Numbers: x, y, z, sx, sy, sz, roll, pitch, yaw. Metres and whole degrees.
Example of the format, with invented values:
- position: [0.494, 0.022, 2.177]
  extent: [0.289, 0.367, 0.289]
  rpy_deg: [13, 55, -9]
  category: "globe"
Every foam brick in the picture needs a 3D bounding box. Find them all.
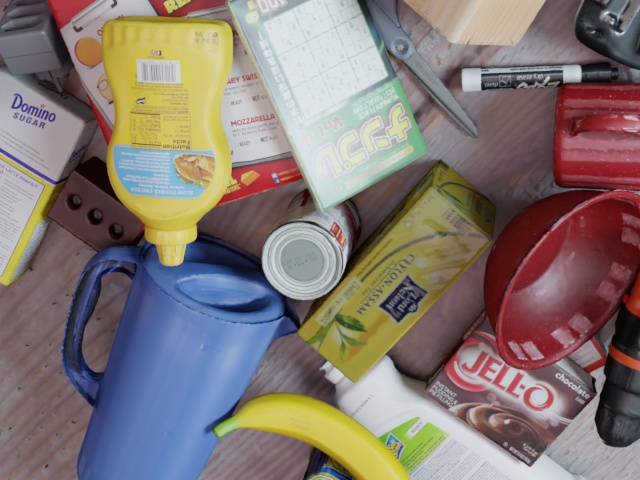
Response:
- position: [-0.188, -0.027, 0.932]
  extent: [0.078, 0.051, 0.053]
  rpy_deg: [35, 111, -1]
  category: "foam brick"

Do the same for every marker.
- position: [0.173, -0.129, 0.845]
  extent: [0.121, 0.020, 0.020]
  rpy_deg: [-1, 108, 11]
  category: "marker"

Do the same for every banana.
- position: [0.010, 0.179, 0.906]
  extent: [0.198, 0.037, 0.069]
  rpy_deg: [26, 74, 3]
  category: "banana"

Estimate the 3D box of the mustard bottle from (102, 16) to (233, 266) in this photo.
- position: [-0.116, -0.073, 0.821]
  extent: [0.096, 0.058, 0.192]
  rpy_deg: [4, 107, 7]
  category: "mustard bottle"

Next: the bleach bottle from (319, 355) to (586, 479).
- position: [0.110, 0.176, 0.937]
  extent: [0.251, 0.068, 0.103]
  rpy_deg: [39, 111, -1]
  category: "bleach bottle"

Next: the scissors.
- position: [0.070, -0.175, 0.851]
  extent: [0.201, 0.016, 0.096]
  rpy_deg: [34, 111, -2]
  category: "scissors"

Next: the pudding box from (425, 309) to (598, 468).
- position: [0.158, 0.120, 0.888]
  extent: [0.113, 0.039, 0.090]
  rpy_deg: [35, 113, -1]
  category: "pudding box"

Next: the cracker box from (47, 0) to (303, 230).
- position: [-0.103, -0.135, 0.870]
  extent: [0.164, 0.072, 0.213]
  rpy_deg: [-17, 103, 15]
  category: "cracker box"

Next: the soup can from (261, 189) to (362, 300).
- position: [-0.006, 0.001, 0.879]
  extent: [0.068, 0.102, 0.068]
  rpy_deg: [3, 109, 9]
  category: "soup can"

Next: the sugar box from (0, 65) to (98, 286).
- position: [-0.272, -0.057, 0.943]
  extent: [0.093, 0.048, 0.176]
  rpy_deg: [32, 108, 2]
  category: "sugar box"

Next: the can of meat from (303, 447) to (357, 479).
- position: [0.033, 0.225, 0.955]
  extent: [0.102, 0.084, 0.057]
  rpy_deg: [28, 111, 1]
  category: "can of meat"

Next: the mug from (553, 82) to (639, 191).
- position: [0.219, -0.079, 0.804]
  extent: [0.081, 0.117, 0.093]
  rpy_deg: [3, 91, 15]
  category: "mug"

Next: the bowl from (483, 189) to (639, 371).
- position: [0.179, 0.020, 0.819]
  extent: [0.055, 0.161, 0.162]
  rpy_deg: [42, 118, 40]
  category: "bowl"

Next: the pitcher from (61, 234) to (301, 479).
- position: [-0.139, 0.121, 0.933]
  extent: [0.149, 0.144, 0.243]
  rpy_deg: [40, 118, 30]
  category: "pitcher"

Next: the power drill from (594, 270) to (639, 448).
- position: [0.321, 0.091, 0.841]
  extent: [0.187, 0.057, 0.184]
  rpy_deg: [11, 108, -10]
  category: "power drill"

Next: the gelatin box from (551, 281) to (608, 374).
- position: [0.191, 0.081, 0.906]
  extent: [0.073, 0.030, 0.089]
  rpy_deg: [-33, 99, 21]
  category: "gelatin box"

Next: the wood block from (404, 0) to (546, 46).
- position: [0.141, -0.246, 0.742]
  extent: [0.090, 0.090, 0.206]
  rpy_deg: [48, 125, 26]
  category: "wood block"
